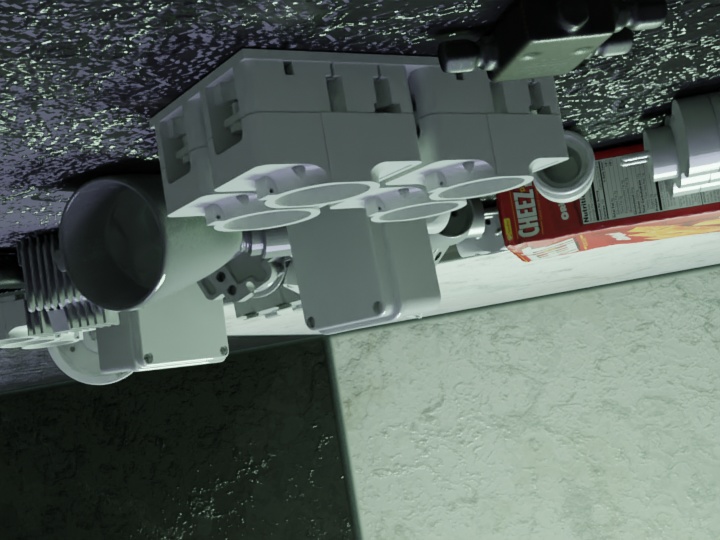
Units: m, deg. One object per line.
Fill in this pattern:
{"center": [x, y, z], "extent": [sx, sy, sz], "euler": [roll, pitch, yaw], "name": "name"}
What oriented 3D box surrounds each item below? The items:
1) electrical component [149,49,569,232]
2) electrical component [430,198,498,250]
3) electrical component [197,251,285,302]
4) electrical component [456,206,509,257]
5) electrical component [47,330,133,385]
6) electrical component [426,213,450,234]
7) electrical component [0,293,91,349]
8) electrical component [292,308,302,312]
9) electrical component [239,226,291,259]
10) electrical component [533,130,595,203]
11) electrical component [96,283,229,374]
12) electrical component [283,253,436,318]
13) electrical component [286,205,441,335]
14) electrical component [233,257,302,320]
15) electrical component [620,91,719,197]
{"center": [0.003, -0.063, 0.551], "extent": [0.186, 0.060, 0.105], "euler": [-5, 173, -34], "name": "electrical component"}
{"center": [0.081, -0.045, 0.918], "extent": [0.079, 0.044, 0.077], "euler": [-8, 174, -16], "name": "electrical component"}
{"center": [-0.099, -0.004, 0.948], "extent": [0.078, 0.058, 0.057], "euler": [-35, 173, 11], "name": "electrical component"}
{"center": [0.128, -0.037, 1.027], "extent": [0.077, 0.044, 0.079], "euler": [-11, -175, 18], "name": "electrical component"}
{"center": [-0.264, 0.062, 1.113], "extent": [0.108, 0.108, 0.060], "euler": [-9, 180, 1], "name": "electrical component"}
{"center": [0.034, -0.049, 0.783], "extent": [0.077, 0.043, 0.079], "euler": [-3, 176, -33], "name": "electrical component"}
{"center": [-0.312, 0.038, 1.005], "extent": [0.089, 0.061, 0.150], "euler": [-10, 174, 4], "name": "electrical component"}
{"center": [-0.057, 0.012, 1.161], "extent": [0.108, 0.060, 0.108], "euler": [-9, 174, -1], "name": "electrical component"}
{"center": [-0.078, -0.029, 0.843], "extent": [0.078, 0.040, 0.040], "euler": [-7, 174, -16], "name": "electrical component"}
{"center": [0.142, -0.072, 0.757], "extent": [0.045, 0.045, 0.055], "euler": [-10, 174, 11], "name": "electrical component"}
{"center": [-0.176, 0.032, 0.943], "extent": [0.056, 0.108, 0.109], "euler": [-11, 174, 36], "name": "electrical component"}
{"center": [0.000, 0.000, 0.931], "extent": [0.113, 0.057, 0.078], "euler": [4, 164, 41], "name": "electrical component"}
{"center": [-0.001, -0.019, 0.709], "extent": [0.078, 0.113, 0.057], "euler": [-14, 175, 40], "name": "electrical component"}
{"center": [-0.070, 0.008, 1.061], "extent": [0.121, 0.063, 0.079], "euler": [-16, 172, 30], "name": "electrical component"}
{"center": [0.217, -0.082, 0.742], "extent": [0.074, 0.052, 0.138], "euler": [-10, 174, 9], "name": "electrical component"}
